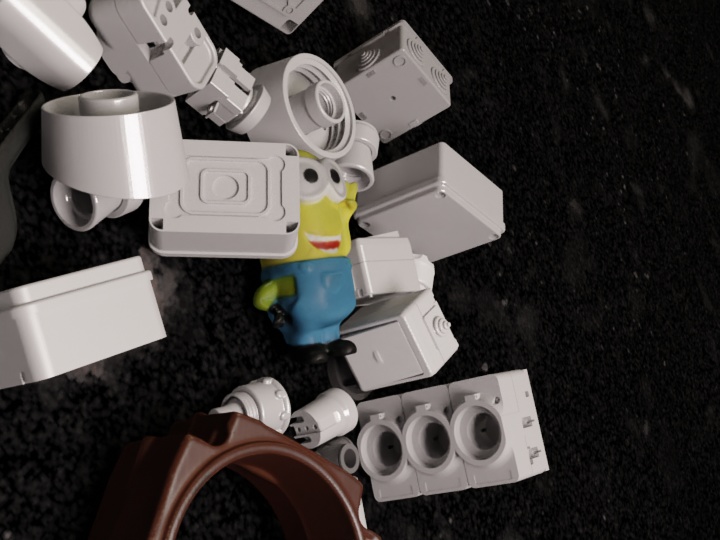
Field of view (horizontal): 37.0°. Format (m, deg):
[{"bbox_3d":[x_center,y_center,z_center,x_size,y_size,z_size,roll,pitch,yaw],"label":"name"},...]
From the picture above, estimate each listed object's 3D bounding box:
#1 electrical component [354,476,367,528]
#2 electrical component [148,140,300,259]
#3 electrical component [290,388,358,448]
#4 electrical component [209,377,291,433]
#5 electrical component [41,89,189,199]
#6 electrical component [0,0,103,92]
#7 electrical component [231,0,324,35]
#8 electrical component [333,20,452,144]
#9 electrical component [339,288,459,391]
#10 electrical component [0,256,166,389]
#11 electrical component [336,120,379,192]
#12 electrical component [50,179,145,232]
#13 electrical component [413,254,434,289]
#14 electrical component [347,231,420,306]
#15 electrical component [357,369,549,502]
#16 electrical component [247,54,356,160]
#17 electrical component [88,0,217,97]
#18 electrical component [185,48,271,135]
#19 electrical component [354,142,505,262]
[{"bbox_3d":[-0.023,0.198,0.871,0.055,0.055,0.047,-17,93,-54],"label":"electrical component"},{"bbox_3d":[-0.103,-0.052,0.818,0.113,0.057,0.078,1,70,-8],"label":"electrical component"},{"bbox_3d":[-0.031,0.125,0.902,0.046,0.040,0.040,-23,95,-47],"label":"electrical component"},{"bbox_3d":[-0.088,0.110,0.830,0.062,0.048,0.048,-8,82,-46],"label":"electrical component"},{"bbox_3d":[-0.170,-0.090,0.743,0.099,0.099,0.064,-30,125,-53],"label":"electrical component"},{"bbox_3d":[-0.222,-0.182,0.773,0.077,0.044,0.079,44,45,-33],"label":"electrical component"},{"bbox_3d":[-0.071,-0.280,0.949,0.109,0.109,0.056,22,35,-47],"label":"electrical component"},{"bbox_3d":[0.033,-0.182,1.061,0.100,0.100,0.048,43,32,-33],"label":"electrical component"},{"bbox_3d":[0.034,0.061,0.925,0.061,0.096,0.061,-40,108,-50],"label":"electrical component"},{"bbox_3d":[-0.193,0.034,0.695,0.113,0.078,0.057,-19,95,-54],"label":"electrical component"},{"bbox_3d":[-0.006,-0.109,1.025,0.045,0.045,0.055,37,49,-39],"label":"electrical component"},{"bbox_3d":[-0.186,-0.056,0.769,0.055,0.045,0.045,-33,102,-53],"label":"electrical component"},{"bbox_3d":[0.049,0.018,1.046,0.043,0.043,0.062,37,50,-39],"label":"electrical component"},{"bbox_3d":[0.000,0.000,0.974,0.096,0.062,0.061,-3,78,-53],"label":"electrical component"},{"bbox_3d":[0.076,0.146,0.938,0.062,0.150,0.089,-1,77,-54],"label":"electrical component"},{"bbox_3d":[-0.048,-0.142,0.970,0.108,0.060,0.108,25,57,-46],"label":"electrical component"},{"bbox_3d":[-0.162,-0.180,0.830,0.095,0.059,0.053,60,33,-35],"label":"electrical component"},{"bbox_3d":[-0.109,-0.147,0.906,0.055,0.048,0.066,39,47,-27],"label":"electrical component"},{"bbox_3d":[0.068,-0.062,1.049,0.109,0.109,0.056,33,49,-41],"label":"electrical component"}]
